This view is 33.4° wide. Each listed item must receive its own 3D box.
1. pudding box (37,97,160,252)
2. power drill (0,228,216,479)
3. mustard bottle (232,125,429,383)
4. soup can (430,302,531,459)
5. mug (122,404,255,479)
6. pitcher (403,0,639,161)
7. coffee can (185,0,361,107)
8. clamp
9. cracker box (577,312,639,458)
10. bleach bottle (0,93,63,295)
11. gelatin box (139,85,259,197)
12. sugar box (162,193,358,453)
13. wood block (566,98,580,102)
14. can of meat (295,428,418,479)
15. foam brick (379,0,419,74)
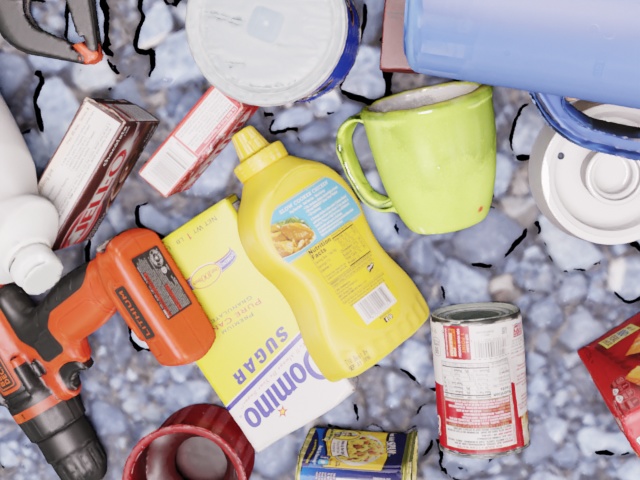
[{"bbox_3d":[-0.170,-0.049,0.786,0.039,0.090,0.113,30,99,2],"label":"pudding box"},{"bbox_3d":[-0.170,0.087,0.796,0.188,0.057,0.184,-28,97,28],"label":"power drill"},{"bbox_3d":[-0.005,0.001,0.778,0.096,0.058,0.191,-34,93,-32],"label":"mustard bottle"},{"bbox_3d":[0.118,0.102,0.786,0.068,0.068,0.102,-4,97,7],"label":"soup can"},{"bbox_3d":[-0.103,0.182,0.815,0.117,0.081,0.093,-44,91,10],"label":"mug"},{"bbox_3d":[0.175,-0.131,0.634,0.243,0.145,0.149,7,87,8],"label":"pitcher"},{"bbox_3d":[-0.027,-0.144,0.731,0.103,0.140,0.103,1,98,6],"label":"coffee can"},{"bbox_3d":[-0.234,-0.193,0.798,0.120,0.039,0.171,-33,94,10],"label":"clamp"},{"bbox_3d":[0.289,0.062,0.713,0.214,0.164,0.072,-35,95,10],"label":"cracker box"},{"bbox_3d":[-0.246,-0.062,0.746,0.103,0.068,0.251,-50,60,13],"label":"bleach bottle"},{"bbox_3d":[-0.086,-0.074,0.781,0.030,0.073,0.089,42,100,-1],"label":"gelatin box"},{"bbox_3d":[-0.056,0.063,0.811,0.093,0.048,0.176,-34,92,10],"label":"sugar box"},{"bbox_3d":[0.180,-0.204,0.726,0.091,0.090,0.206,-13,96,7],"label":"wood block"},{"bbox_3d":[0.028,0.177,0.791,0.084,0.102,0.057,3,99,8],"label":"can of meat"},{"bbox_3d":[0.083,-0.145,0.764,0.078,0.051,0.053,5,97,5],"label":"foam brick"}]
